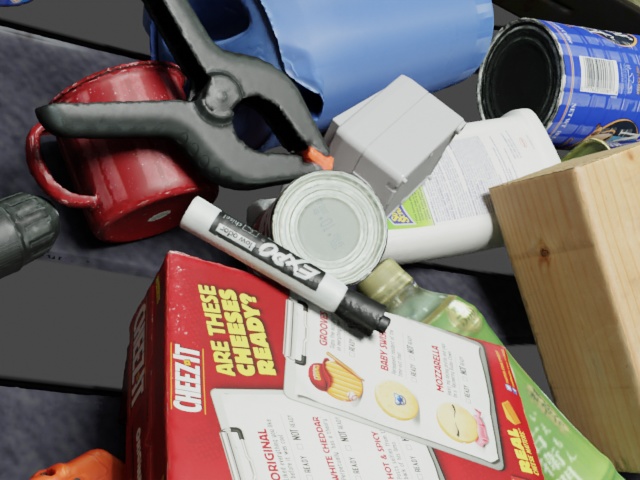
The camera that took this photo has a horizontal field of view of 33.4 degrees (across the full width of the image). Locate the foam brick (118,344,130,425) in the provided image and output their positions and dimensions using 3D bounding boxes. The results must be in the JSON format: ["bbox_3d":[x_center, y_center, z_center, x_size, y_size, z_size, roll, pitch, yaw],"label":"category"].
[{"bbox_3d":[-0.069,0.081,0.617,0.078,0.051,0.053,17,54,-23],"label":"foam brick"}]

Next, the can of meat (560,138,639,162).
[{"bbox_3d":[0.220,-0.037,0.828,0.083,0.102,0.057,-7,66,-36],"label":"can of meat"}]

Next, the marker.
[{"bbox_3d":[-0.017,0.015,0.558,0.121,0.020,0.020,30,51,1],"label":"marker"}]

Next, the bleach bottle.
[{"bbox_3d":[0.061,-0.034,0.757,0.250,0.068,0.102,-9,67,-32],"label":"bleach bottle"}]

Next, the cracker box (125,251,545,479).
[{"bbox_3d":[0.010,0.109,0.546,0.213,0.072,0.164,16,39,-22],"label":"cracker box"}]

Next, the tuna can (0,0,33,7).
[{"bbox_3d":[-0.216,-0.198,0.707,0.086,0.034,0.086,15,56,-23],"label":"tuna can"}]

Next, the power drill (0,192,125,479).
[{"bbox_3d":[-0.177,0.074,0.555,0.184,0.057,0.188,-30,78,-38],"label":"power drill"}]

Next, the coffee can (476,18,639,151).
[{"bbox_3d":[0.215,-0.123,0.875,0.140,0.103,0.103,1,62,-30],"label":"coffee can"}]

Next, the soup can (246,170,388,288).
[{"bbox_3d":[-0.004,0.001,0.626,0.068,0.102,0.068,2,82,-11],"label":"soup can"}]

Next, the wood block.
[{"bbox_3d":[0.203,0.045,0.730,0.090,0.091,0.206,-19,93,-31],"label":"wood block"}]

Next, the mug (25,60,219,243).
[{"bbox_3d":[-0.119,-0.049,0.638,0.117,0.093,0.081,-10,73,-46],"label":"mug"}]

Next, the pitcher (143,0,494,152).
[{"bbox_3d":[0.004,-0.149,0.759,0.242,0.145,0.149,-20,86,-41],"label":"pitcher"}]

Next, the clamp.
[{"bbox_3d":[-0.065,-0.090,0.606,0.171,0.039,0.120,21,82,-29],"label":"clamp"}]
